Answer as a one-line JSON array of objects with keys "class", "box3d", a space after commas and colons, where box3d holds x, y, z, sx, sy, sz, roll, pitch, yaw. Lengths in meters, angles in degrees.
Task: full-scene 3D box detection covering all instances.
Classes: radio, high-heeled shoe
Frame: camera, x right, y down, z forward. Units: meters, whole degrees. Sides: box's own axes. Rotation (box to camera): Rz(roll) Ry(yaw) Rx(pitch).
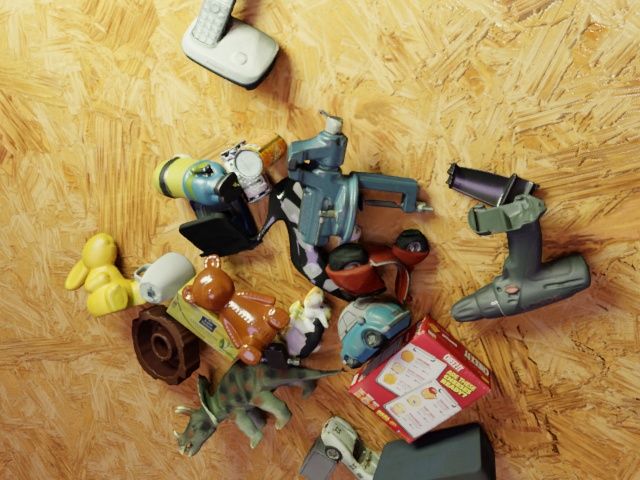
[{"class": "radio", "box3d": [0.222, 0.444, 1.048, 0.230, 0.131, 0.073, -23, 104, 26]}, {"class": "high-heeled shoe", "box3d": [-0.002, -0.003, 0.980, 0.248, 0.086, 0.145, 38, 89, -20]}]

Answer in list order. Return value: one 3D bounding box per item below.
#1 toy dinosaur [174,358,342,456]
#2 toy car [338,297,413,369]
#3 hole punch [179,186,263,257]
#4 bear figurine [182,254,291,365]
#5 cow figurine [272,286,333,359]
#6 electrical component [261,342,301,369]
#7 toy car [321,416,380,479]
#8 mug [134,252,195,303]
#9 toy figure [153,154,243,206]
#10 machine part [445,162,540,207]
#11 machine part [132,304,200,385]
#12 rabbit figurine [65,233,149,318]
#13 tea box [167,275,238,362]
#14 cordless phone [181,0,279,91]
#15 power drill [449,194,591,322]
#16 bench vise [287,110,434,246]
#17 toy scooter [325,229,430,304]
[{"class": "toy dinosaur", "box3d": [-0.145, 0.312, 1.132, 0.192, 0.131, 0.405, 44, 113, -4]}, {"class": "toy car", "box3d": [0.088, 0.159, 0.995, 0.103, 0.109, 0.161, 53, 133, 17]}, {"class": "hole punch", "box3d": [-0.187, -0.031, 1.015, 0.142, 0.092, 0.115, -16, 137, 22]}, {"class": "bear figurine", "box3d": [-0.160, 0.120, 0.988, 0.196, 0.132, 0.120, 41, 86, -3]}, {"class": "cow figurine", "box3d": [-0.022, 0.168, 1.046, 0.098, 0.068, 0.167, 36, 123, -5]}, {"class": "electrical component", "box3d": [-0.084, 0.223, 1.047, 0.094, 0.021, 0.063, 3, 132, 20]}, {"class": "toy car", "box3d": [0.082, 0.462, 1.137, 0.201, 0.073, 0.056, 46, 120, -4]}, {"class": "mug", "box3d": [-0.326, 0.077, 1.089, 0.110, 0.107, 0.080, 17, 116, 9]}, {"class": "toy figure", "box3d": [-0.224, -0.106, 0.960, 0.180, 0.089, 0.082, 20, 118, 37]}, {"class": "machine part", "box3d": [0.266, -0.082, 0.853, 0.139, 0.039, 0.084, 23, 123, 6]}, {"class": "machine part", "box3d": [-0.333, 0.225, 1.165, 0.180, 0.056, 0.179, 10, 109, 31]}, {"class": "rabbit figurine", "box3d": [-0.457, 0.073, 1.147, 0.162, 0.122, 0.173, -12, 95, 33]}, {"class": "tea box", "box3d": [-0.209, 0.153, 1.087, 0.169, 0.098, 0.068, 36, 120, -1]}, {"class": "cordless phone", "box3d": [-0.123, -0.346, 0.846, 0.147, 0.089, 0.184, 29, 115, 5]}, {"class": "power drill", "box3d": [0.297, 0.040, 0.854, 0.232, 0.086, 0.207, -15, 118, 20]}, {"class": "bench vise", "box3d": [0.061, -0.088, 0.880, 0.241, 0.129, 0.223, 6, 105, -7]}, {"class": "toy scooter", "box3d": [0.106, 0.062, 0.940, 0.184, 0.075, 0.135, -14, 117, -2]}]
